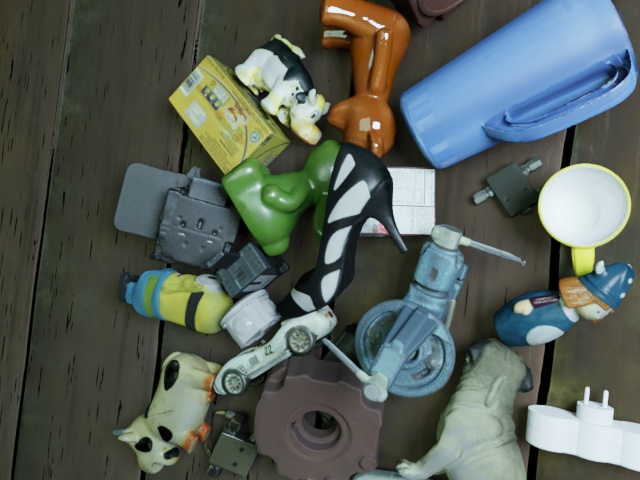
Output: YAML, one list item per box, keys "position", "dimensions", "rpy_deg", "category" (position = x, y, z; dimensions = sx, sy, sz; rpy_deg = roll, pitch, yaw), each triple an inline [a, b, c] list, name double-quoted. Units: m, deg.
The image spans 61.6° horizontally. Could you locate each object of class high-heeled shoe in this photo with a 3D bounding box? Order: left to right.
- position: [-0.001, -0.002, 0.659]
  dimensions: [0.249, 0.086, 0.145]
  rpy_deg: [-34, 88, 33]
  category: "high-heeled shoe"

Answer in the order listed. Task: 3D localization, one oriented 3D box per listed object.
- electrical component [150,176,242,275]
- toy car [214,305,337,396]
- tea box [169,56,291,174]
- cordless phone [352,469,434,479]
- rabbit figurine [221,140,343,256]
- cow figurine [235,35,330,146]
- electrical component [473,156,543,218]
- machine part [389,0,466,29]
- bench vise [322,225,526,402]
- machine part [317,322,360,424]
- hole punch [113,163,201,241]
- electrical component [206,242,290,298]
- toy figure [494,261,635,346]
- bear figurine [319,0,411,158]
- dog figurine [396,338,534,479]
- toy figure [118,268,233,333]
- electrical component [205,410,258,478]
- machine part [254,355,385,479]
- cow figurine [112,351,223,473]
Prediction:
- position: [-0.177, -0.024, 0.790]
  dimensions: [0.115, 0.058, 0.134]
  rpy_deg: [14, 94, -15]
  category: "electrical component"
- position: [-0.064, 0.157, 0.751]
  dimensions: [0.202, 0.073, 0.056]
  rpy_deg: [-34, 79, 16]
  category: "toy car"
- position: [-0.136, -0.179, 0.806]
  dimensions: [0.098, 0.068, 0.170]
  rpy_deg: [-41, 74, 15]
  category: "tea box"
- position: [0.083, 0.347, 0.619]
  dimensions: [0.147, 0.184, 0.088]
  rpy_deg: [2, 92, 22]
  category: "cordless phone"
- position: [-0.025, -0.064, 0.732]
  dimensions: [0.170, 0.121, 0.159]
  rpy_deg: [-30, 80, 2]
  category: "rabbit figurine"
- position: [-0.039, -0.215, 0.772]
  dimensions: [0.098, 0.068, 0.167]
  rpy_deg: [-45, 73, 7]
  category: "cow figurine"
- position: [0.242, -0.060, 0.669]
  dimensions: [0.094, 0.021, 0.063]
  rpy_deg: [-31, 76, 17]
  category: "electrical component"
- position: [0.156, -0.365, 0.628]
  dimensions: [0.201, 0.201, 0.087]
  rpy_deg: [-46, 74, 13]
  category: "machine part"
- position: [0.107, 0.097, 0.608]
  dimensions: [0.129, 0.240, 0.223]
  rpy_deg: [34, 115, 15]
  category: "bench vise"
- position: [0.022, 0.176, 0.735]
  dimensions: [0.084, 0.039, 0.139]
  rpy_deg: [41, 103, 25]
  category: "machine part"
- position: [-0.249, -0.056, 0.844]
  dimensions: [0.116, 0.092, 0.142]
  rpy_deg: [16, 89, -9]
  category: "hole punch"
- position: [-0.103, 0.041, 0.751]
  dimensions: [0.075, 0.119, 0.048]
  rpy_deg: [-40, 73, 12]
  category: "electrical component"
- position: [0.265, 0.072, 0.582]
  dimensions: [0.154, 0.064, 0.058]
  rpy_deg: [-35, 69, 41]
  category: "toy figure"
- position: [0.047, -0.198, 0.702]
  dimensions: [0.132, 0.120, 0.195]
  rpy_deg: [14, 93, 2]
  category: "bear figurine"
- position: [0.204, 0.227, 0.608]
  dimensions: [0.172, 0.121, 0.190]
  rpy_deg: [37, 99, 26]
  category: "dog figurine"
- position: [-0.216, 0.090, 0.815]
  dimensions: [0.180, 0.082, 0.089]
  rpy_deg: [3, 105, 16]
  category: "toy figure"
- position: [-0.128, 0.297, 0.786]
  dimensions: [0.078, 0.045, 0.102]
  rpy_deg: [18, 97, -6]
  category: "electrical component"
- position: [-0.001, 0.234, 0.693]
  dimensions: [0.179, 0.056, 0.179]
  rpy_deg: [2, 108, 8]
  category: "machine part"
- position: [-0.226, 0.259, 0.805]
  dimensions: [0.127, 0.085, 0.194]
  rpy_deg: [23, 98, 16]
  category: "cow figurine"
